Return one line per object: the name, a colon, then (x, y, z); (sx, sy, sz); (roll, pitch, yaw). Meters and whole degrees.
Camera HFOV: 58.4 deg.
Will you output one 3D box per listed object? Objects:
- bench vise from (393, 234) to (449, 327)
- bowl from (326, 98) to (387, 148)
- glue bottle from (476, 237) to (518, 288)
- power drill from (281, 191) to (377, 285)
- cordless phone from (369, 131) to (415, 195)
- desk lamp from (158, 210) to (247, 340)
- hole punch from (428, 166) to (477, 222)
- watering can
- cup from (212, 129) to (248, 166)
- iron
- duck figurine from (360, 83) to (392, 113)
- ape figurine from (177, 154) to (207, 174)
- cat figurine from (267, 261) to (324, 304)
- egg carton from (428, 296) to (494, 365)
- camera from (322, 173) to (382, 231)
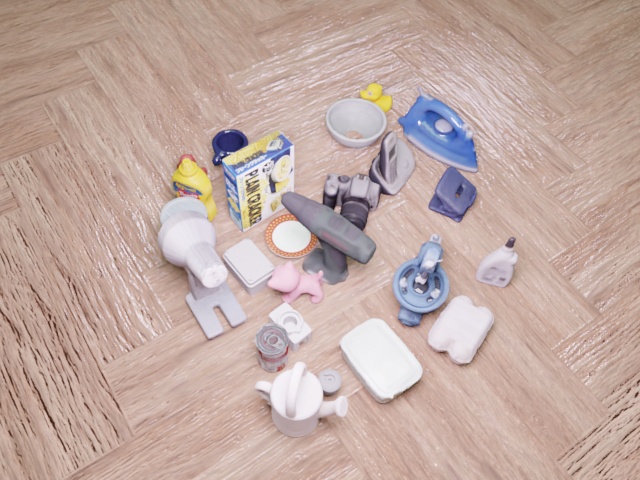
bench vise: (0.220, 0.057, 1.243); (0.121, 0.220, 0.207); (4, 56, 0)
bowl: (0.096, -0.307, 1.567); (0.167, 0.075, 0.167); (2, 56, -2)
glue bottle: (0.409, 0.045, 1.290); (0.078, 0.173, 0.037); (16, 57, 8)
power drill: (0.012, 0.005, 1.273); (0.229, 0.208, 0.076); (26, 59, 14)
cordless phone: (0.189, -0.218, 1.447); (0.094, 0.185, 0.148); (27, 59, 14)
desk lamp: (-0.244, 0.068, 1.212); (0.118, 0.213, 0.203); (-28, 62, -20)
hole punch: (0.341, -0.117, 1.445); (0.101, 0.091, 0.109); (27, 59, 14)
watering can: (-0.036, 0.296, 1.083); (0.173, 0.194, 0.101); (-4, 56, -6)
cup: (-0.235, -0.214, 1.474); (0.091, 0.095, 0.118); (25, 58, 13)
iron: (0.338, -0.300, 1.537); (0.119, 0.141, 0.257); (-39, 66, -25)
duck figurine: (0.157, -0.407, 1.632); (0.104, 0.086, 0.077); (-5, 57, -7)
ape figurine: (-0.330, -0.181, 1.447); (0.077, 0.092, 0.076); (29, 59, 16)
cat figurine: (-0.053, 0.088, 1.267); (0.128, 0.118, 0.067); (-4, 56, -6)
egg carton: (0.306, 0.194, 1.247); (0.107, 0.069, 0.150); (31, 60, 16)
camera: (0.073, -0.092, 1.406); (0.143, 0.101, 0.137); (11, 56, 4)
